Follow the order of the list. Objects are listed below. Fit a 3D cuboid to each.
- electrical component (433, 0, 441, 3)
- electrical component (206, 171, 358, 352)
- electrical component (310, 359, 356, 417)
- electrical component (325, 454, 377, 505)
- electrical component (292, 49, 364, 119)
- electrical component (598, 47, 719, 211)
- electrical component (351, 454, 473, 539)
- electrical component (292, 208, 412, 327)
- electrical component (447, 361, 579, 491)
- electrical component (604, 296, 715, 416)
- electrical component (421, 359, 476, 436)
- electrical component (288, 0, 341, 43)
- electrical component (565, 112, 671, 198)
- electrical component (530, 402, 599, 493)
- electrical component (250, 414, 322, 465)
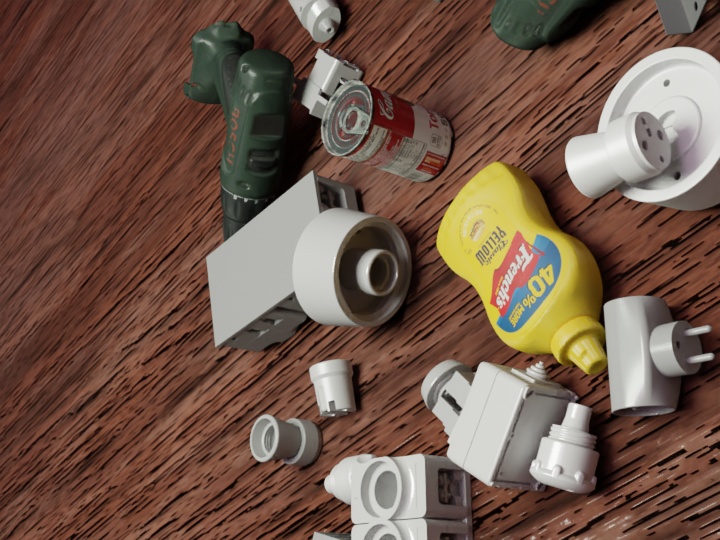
[{"bbox_3d":[0.056,-0.311,1.027,0.100,0.048,0.099,42,111,48],"label":"electrical component"},{"bbox_3d":[-0.074,-0.002,1.080,0.186,0.060,0.105,-34,54,39],"label":"electrical component"},{"bbox_3d":[-0.024,0.111,1.003,0.040,0.040,0.046,-29,64,43],"label":"electrical component"},{"bbox_3d":[-0.006,0.187,0.954,0.062,0.043,0.043,-21,63,47],"label":"electrical component"},{"bbox_3d":[-0.032,-0.189,1.102,0.081,0.042,0.063,42,108,48],"label":"electrical component"},{"bbox_3d":[0.226,-0.093,0.744,0.108,0.060,0.108,-19,65,46],"label":"electrical component"},{"bbox_3d":[0.039,0.230,0.871,0.089,0.062,0.150,-20,64,46],"label":"electrical component"},{"bbox_3d":[0.000,0.000,0.957,0.060,0.108,0.108,8,85,45],"label":"electrical component"},{"bbox_3d":[0.115,0.111,0.816,0.061,0.062,0.096,27,100,51],"label":"electrical component"},{"bbox_3d":[0.207,0.056,0.737,0.079,0.043,0.077,-19,65,46],"label":"electrical component"},{"bbox_3d":[0.082,0.105,0.871,0.055,0.048,0.066,44,113,39],"label":"electrical component"},{"bbox_3d":[-0.045,-0.277,1.144,0.043,0.043,0.081,-52,45,27],"label":"electrical component"},{"bbox_3d":[0.172,-0.077,0.718,0.055,0.045,0.045,-22,63,45],"label":"electrical component"},{"bbox_3d":[0.153,0.128,0.780,0.048,0.048,0.062,6,77,51],"label":"electrical component"},{"bbox_3d":[-0.070,0.163,1.029,0.045,0.055,0.045,-19,65,46],"label":"electrical component"}]
